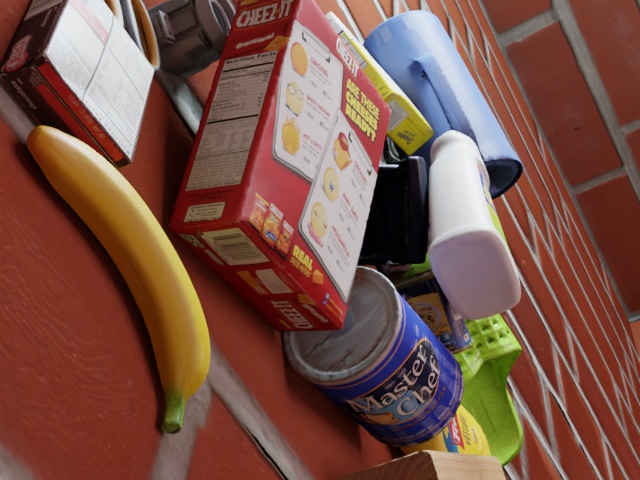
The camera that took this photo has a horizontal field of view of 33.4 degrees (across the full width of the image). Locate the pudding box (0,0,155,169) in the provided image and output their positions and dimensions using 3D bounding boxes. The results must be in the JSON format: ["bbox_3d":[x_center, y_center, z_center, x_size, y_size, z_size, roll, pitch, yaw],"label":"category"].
[{"bbox_3d":[-0.149,-0.105,0.673,0.090,0.039,0.113,56,24,-34],"label":"pudding box"}]

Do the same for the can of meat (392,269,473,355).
[{"bbox_3d":[0.088,0.078,1.030,0.084,0.102,0.057,71,19,2],"label":"can of meat"}]

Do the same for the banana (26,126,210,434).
[{"bbox_3d":[-0.111,0.016,0.645,0.198,0.037,0.069,65,17,-10],"label":"banana"}]

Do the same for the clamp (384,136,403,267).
[{"bbox_3d":[0.064,-0.090,1.223,0.210,0.036,0.164,-90,163,-56],"label":"clamp"}]

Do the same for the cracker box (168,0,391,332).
[{"bbox_3d":[-0.024,-0.059,0.825,0.164,0.072,0.213,48,46,-47],"label":"cracker box"}]

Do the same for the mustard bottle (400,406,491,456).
[{"bbox_3d":[0.106,0.179,1.032,0.191,0.058,0.096,45,29,-48],"label":"mustard bottle"}]

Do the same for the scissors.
[{"bbox_3d":[-0.166,-0.216,0.785,0.202,0.016,0.096,70,19,5],"label":"scissors"}]

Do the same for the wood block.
[{"bbox_3d":[0.096,0.233,0.894,0.205,0.091,0.090,26,45,-63],"label":"wood block"}]

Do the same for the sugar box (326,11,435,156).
[{"bbox_3d":[0.056,-0.181,1.226,0.093,0.048,0.176,39,12,-47],"label":"sugar box"}]

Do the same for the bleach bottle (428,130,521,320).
[{"bbox_3d":[0.138,-0.038,1.038,0.251,0.068,0.102,-90,155,-54],"label":"bleach bottle"}]

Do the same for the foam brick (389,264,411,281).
[{"bbox_3d":[0.124,0.041,1.205,0.051,0.078,0.053,65,19,-13],"label":"foam brick"}]

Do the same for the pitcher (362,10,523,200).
[{"bbox_3d":[0.140,-0.161,1.296,0.144,0.149,0.243,-1,60,-41],"label":"pitcher"}]

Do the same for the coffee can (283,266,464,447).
[{"bbox_3d":[0.047,0.099,0.888,0.140,0.103,0.103,47,28,-47],"label":"coffee can"}]

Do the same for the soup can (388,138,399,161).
[{"bbox_3d":[0.136,-0.119,1.431,0.102,0.069,0.068,29,43,-61],"label":"soup can"}]
